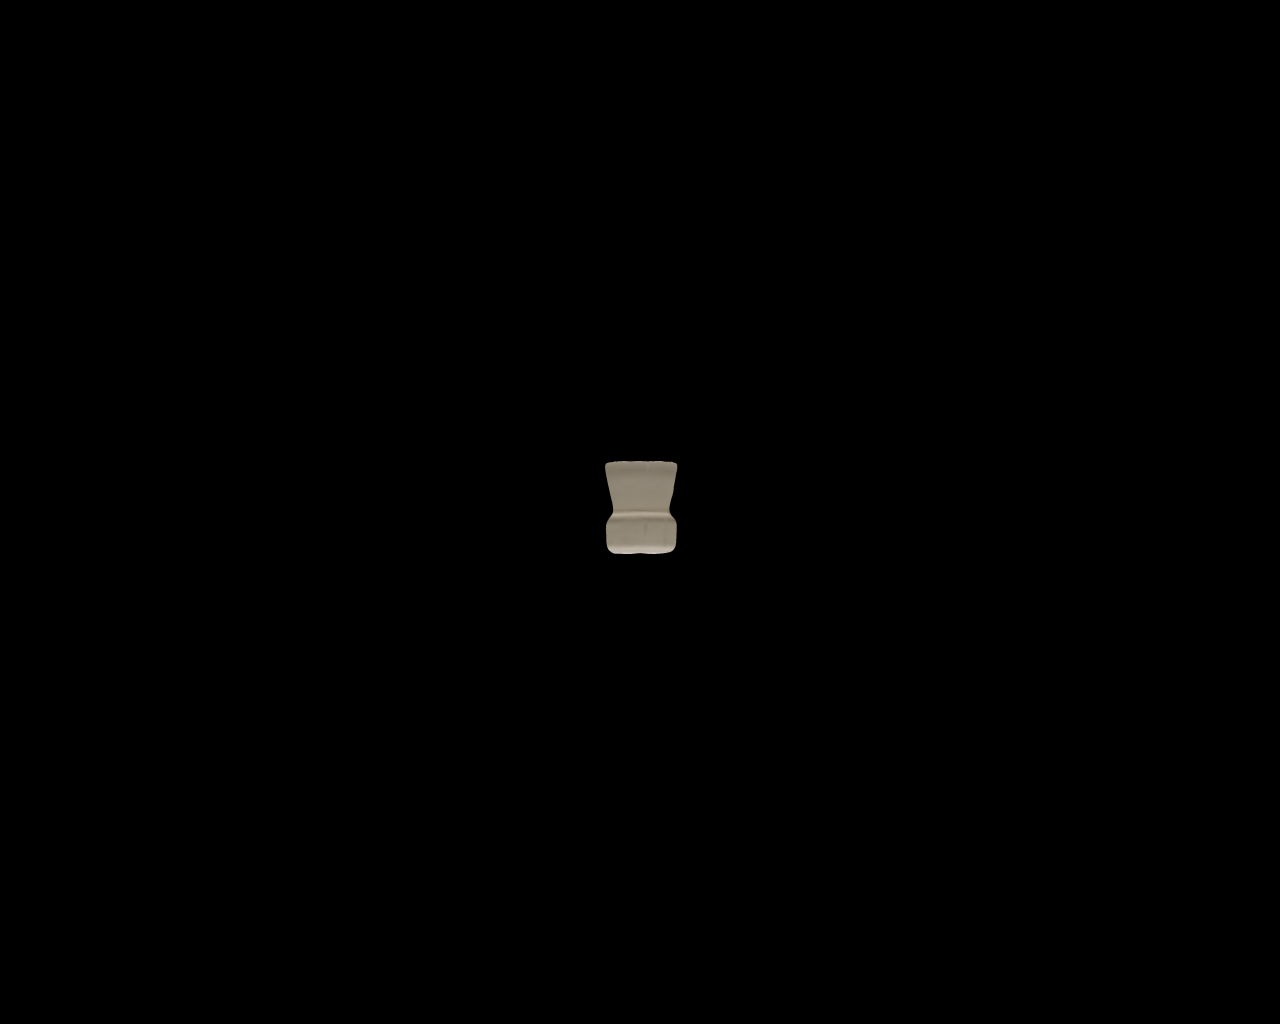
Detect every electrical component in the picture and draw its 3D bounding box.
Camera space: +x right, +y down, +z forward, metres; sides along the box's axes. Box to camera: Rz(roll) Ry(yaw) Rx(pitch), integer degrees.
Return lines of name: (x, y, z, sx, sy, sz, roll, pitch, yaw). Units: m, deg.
electrical component: (0.001, -0.003, 0.650, 0.045, 0.055, 0.045, 0, -2, 0)
